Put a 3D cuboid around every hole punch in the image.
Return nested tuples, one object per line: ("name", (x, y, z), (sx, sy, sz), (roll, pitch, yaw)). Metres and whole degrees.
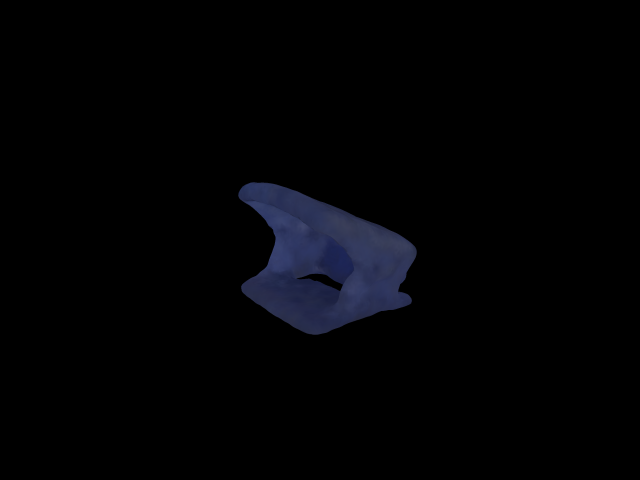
("hole punch", (0.004, 0.001, 0.400), (0.101, 0.091, 0.108), (-13, 22, -35))
